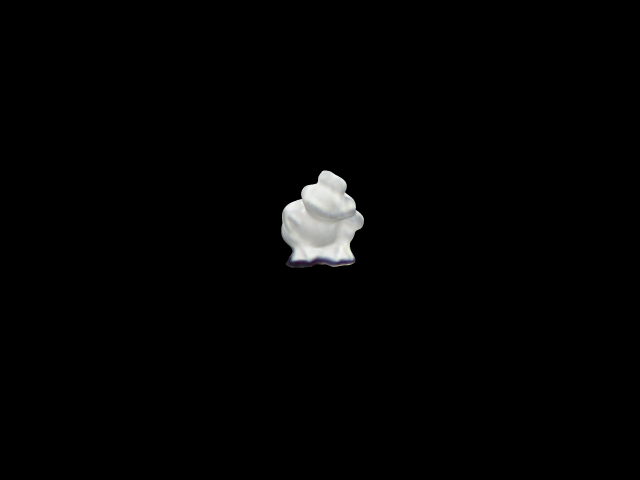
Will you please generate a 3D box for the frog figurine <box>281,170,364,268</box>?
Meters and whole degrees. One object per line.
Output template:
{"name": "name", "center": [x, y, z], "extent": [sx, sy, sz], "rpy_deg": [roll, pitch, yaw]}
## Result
{"name": "frog figurine", "center": [0.003, -0.043, 0.850], "extent": [0.137, 0.157, 0.124], "rpy_deg": [7, 23, 18]}
